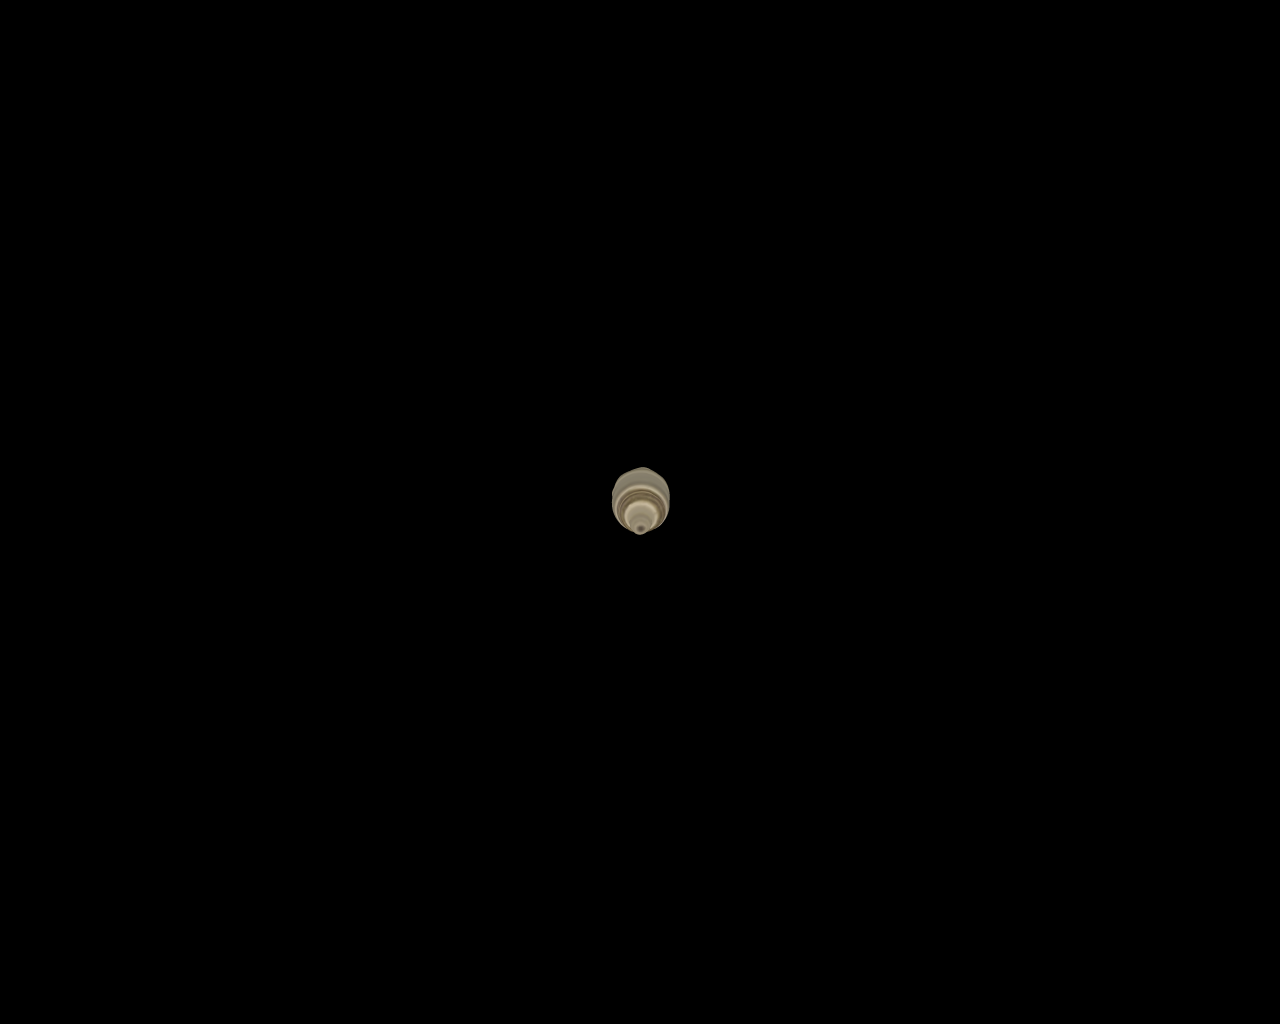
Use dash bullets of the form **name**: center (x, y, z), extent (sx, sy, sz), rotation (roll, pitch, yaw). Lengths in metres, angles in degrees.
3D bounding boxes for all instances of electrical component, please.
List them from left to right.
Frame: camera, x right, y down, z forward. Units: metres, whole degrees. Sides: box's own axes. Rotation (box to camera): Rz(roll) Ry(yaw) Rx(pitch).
- **electrical component**: center (0.001, -0.003, 0.650), extent (0.035, 0.035, 0.061), rotation (0, 24, 0)
